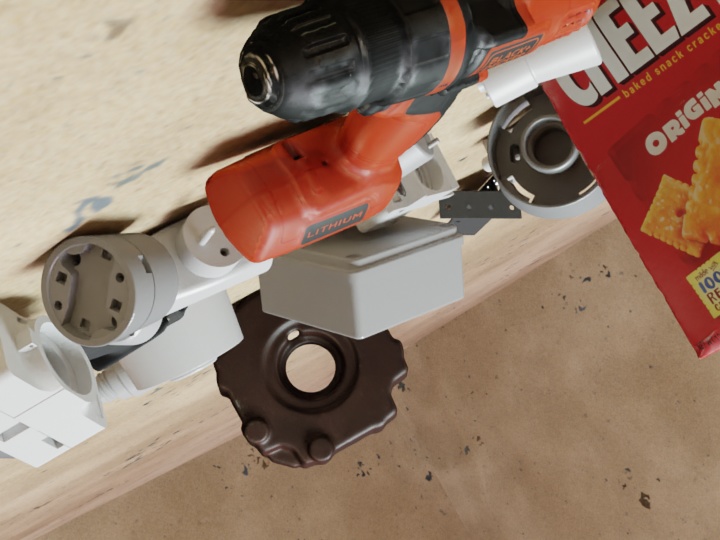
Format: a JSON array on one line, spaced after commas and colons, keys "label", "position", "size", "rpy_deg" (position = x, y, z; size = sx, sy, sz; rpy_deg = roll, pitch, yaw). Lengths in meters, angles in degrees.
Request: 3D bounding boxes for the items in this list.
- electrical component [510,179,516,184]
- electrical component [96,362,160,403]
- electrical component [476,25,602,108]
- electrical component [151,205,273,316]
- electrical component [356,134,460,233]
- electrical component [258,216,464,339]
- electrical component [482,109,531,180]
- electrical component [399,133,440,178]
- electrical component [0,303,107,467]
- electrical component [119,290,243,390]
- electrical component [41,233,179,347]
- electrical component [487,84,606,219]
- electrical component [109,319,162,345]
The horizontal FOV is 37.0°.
[{"label": "electrical component", "position": [0.148, -0.100, 0.909], "size": [0.065, 0.044, 0.044], "rpy_deg": [-25, 173, 0]}, {"label": "electrical component", "position": [-0.191, 0.086, 0.880], "size": [0.078, 0.040, 0.040], "rpy_deg": [-30, 173, 2]}, {"label": "electrical component", "position": [0.093, -0.117, 0.585], "size": [0.065, 0.044, 0.044], "rpy_deg": [-26, 174, 13]}, {"label": "electrical component", "position": [-0.086, -0.012, 0.602], "size": [0.077, 0.043, 0.079], "rpy_deg": [-25, 171, -31]}, {"label": "electrical component", "position": [0.023, -0.057, 0.724], "size": [0.064, 0.042, 0.081], "rpy_deg": [-30, 173, 35]}, {"label": "electrical component", "position": [0.000, 0.000, 0.760], "size": [0.109, 0.056, 0.109], "rpy_deg": [-19, -158, -40]}, {"label": "electrical component", "position": [0.136, -0.100, 0.847], "size": [0.066, 0.048, 0.055], "rpy_deg": [-24, 178, -36]}, {"label": "electrical component", "position": [0.005, -0.064, 0.609], "size": [0.078, 0.040, 0.040], "rpy_deg": [-32, 172, 20]}, {"label": "electrical component", "position": [-0.183, 0.062, 0.586], "size": [0.056, 0.050, 0.089], "rpy_deg": [-30, 145, 7]}, {"label": "electrical component", "position": [-0.140, 0.048, 0.820], "size": [0.099, 0.064, 0.099], "rpy_deg": [-25, -174, 3]}, {"label": "electrical component", "position": [-0.126, 0.008, 0.549], "size": [0.055, 0.055, 0.047], "rpy_deg": [-32, 176, 21]}, {"label": "electrical component", "position": [0.140, -0.086, 0.768], "size": [0.099, 0.099, 0.064], "rpy_deg": [-31, 166, 14]}, {"label": "electrical component", "position": [-0.145, 0.024, 0.635], "size": [0.040, 0.040, 0.078], "rpy_deg": [-30, 173, 4]}]
